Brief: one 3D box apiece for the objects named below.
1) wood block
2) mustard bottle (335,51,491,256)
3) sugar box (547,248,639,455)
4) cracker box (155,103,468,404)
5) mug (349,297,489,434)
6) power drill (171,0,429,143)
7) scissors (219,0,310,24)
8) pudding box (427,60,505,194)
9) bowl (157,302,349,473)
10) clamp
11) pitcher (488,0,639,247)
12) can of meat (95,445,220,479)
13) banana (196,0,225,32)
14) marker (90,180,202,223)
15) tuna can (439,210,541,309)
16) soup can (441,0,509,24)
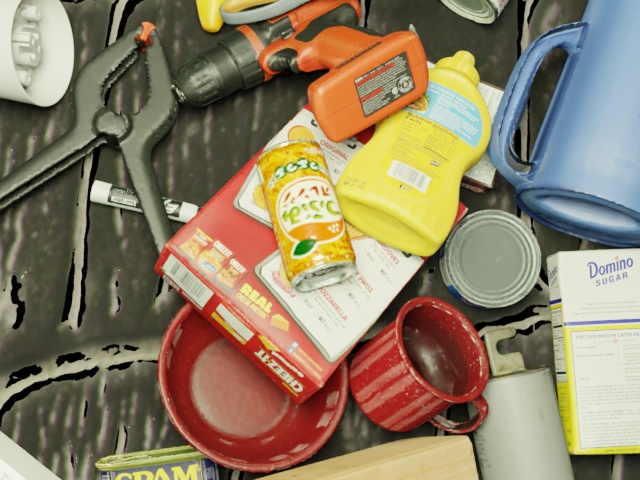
[{"bbox_3d":[0.025,0.218,0.830,0.205,0.090,0.091,-6,83,-40],"label":"wood block"},{"bbox_3d":[0.088,-0.085,0.877,0.096,0.058,0.191,26,61,2],"label":"mustard bottle"},{"bbox_3d":[0.253,0.097,0.932,0.093,0.048,0.176,-2,80,-5],"label":"sugar box"},{"bbox_3d":[-0.006,0.001,0.882,0.164,0.072,0.213,42,61,1],"label":"cracker box"},{"bbox_3d":[0.086,0.114,0.875,0.117,0.082,0.093,42,43,-5],"label":"mug"},{"bbox_3d":[-0.014,-0.143,0.878,0.184,0.188,0.057,-33,127,-14],"label":"power drill"},{"bbox_3d":[0.010,-0.227,0.920,0.202,0.096,0.016,-13,127,9],"label":"scissors"},{"bbox_3d":[0.113,-0.103,0.949,0.113,0.039,0.090,22,81,-4],"label":"pudding box"},{"bbox_3d":[-0.060,0.116,0.889,0.162,0.055,0.162,7,68,-16],"label":"bowl"},{"bbox_3d":[-0.169,-0.086,0.917,0.164,0.036,0.210,23,74,0],"label":"clamp"},{"bbox_3d":[0.254,-0.127,0.917,0.145,0.149,0.243,11,77,35],"label":"pitcher"},{"bbox_3d":[-0.130,0.218,0.886,0.102,0.057,0.084,-7,87,-4],"label":"can of meat"},{"bbox_3d":[-0.120,-0.283,0.957,0.070,0.037,0.198,-32,85,9],"label":"banana"},{"bbox_3d":[-0.139,-0.029,0.932,0.121,0.020,0.020,13,83,-2],"label":"marker"},{"bbox_3d":[0.149,0.018,0.939,0.086,0.034,0.086,0,83,-4],"label":"tuna can"},{"bbox_3d":[0.155,-0.254,0.954,0.068,0.068,0.102,32,83,0],"label":"soup can"}]
